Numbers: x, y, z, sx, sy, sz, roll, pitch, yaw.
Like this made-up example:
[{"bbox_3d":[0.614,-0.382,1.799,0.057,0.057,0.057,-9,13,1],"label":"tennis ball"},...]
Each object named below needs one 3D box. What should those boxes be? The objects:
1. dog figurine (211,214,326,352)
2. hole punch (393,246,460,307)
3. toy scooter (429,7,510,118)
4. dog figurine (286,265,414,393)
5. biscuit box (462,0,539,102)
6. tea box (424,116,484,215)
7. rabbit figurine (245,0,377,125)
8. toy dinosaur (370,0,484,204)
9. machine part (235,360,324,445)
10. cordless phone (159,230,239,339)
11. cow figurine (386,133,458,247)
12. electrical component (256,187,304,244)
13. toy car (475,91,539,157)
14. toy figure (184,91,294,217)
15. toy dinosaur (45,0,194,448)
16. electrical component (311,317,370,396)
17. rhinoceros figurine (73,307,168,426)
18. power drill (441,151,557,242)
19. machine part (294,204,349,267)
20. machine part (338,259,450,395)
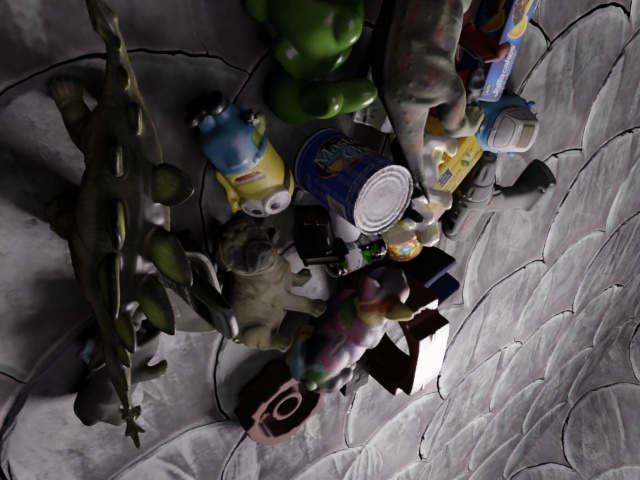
[{"bbox_3d":[-0.109,0.066,0.763,0.172,0.121,0.190,-47,128,3],"label":"dog figurine"},{"bbox_3d":[0.186,0.063,0.997,0.142,0.116,0.092,-40,144,-10],"label":"hole punch"},{"bbox_3d":[0.209,-0.252,0.781,0.075,0.135,0.183,-24,133,-29],"label":"toy scooter"},{"bbox_3d":[0.049,0.128,0.794,0.191,0.108,0.219,-48,177,-29],"label":"dog figurine"},{"bbox_3d":[0.280,-0.323,0.845,0.059,0.063,0.202,-6,122,-37],"label":"biscuit box"},{"bbox_3d":[0.172,-0.111,0.877,0.169,0.098,0.068,-54,139,1],"label":"tea box"},{"bbox_3d":[-0.005,-0.207,0.634,0.121,0.159,0.170,-26,149,-38],"label":"rabbit figurine"},{"bbox_3d":[0.117,-0.239,0.633,0.192,0.131,0.404,0,103,-32],"label":"toy dinosaur"},{"bbox_3d":[-0.070,0.295,0.988,0.179,0.056,0.179,-23,133,-27],"label":"machine part"},{"bbox_3d":[-0.146,0.083,0.672,0.089,0.184,0.146,-30,134,-28],"label":"cordless phone"},{"bbox_3d":[0.139,-0.072,0.781,0.098,0.068,0.167,1,101,-13],"label":"cow figurine"},{"bbox_3d":[-0.061,-0.038,0.779,0.063,0.021,0.094,14,112,-45],"label":"electrical component"},{"bbox_3d":[0.328,-0.201,0.946,0.161,0.103,0.109,-8,122,-40],"label":"toy car"},{"bbox_3d":[-0.090,-0.104,0.664,0.180,0.082,0.089,56,47,-40],"label":"toy figure"},{"bbox_3d":[-0.208,0.002,0.551,0.105,0.199,0.470,-12,124,-32],"label":"toy dinosaur"},{"bbox_3d":[0.035,0.211,0.973,0.058,0.115,0.134,-23,137,-24],"label":"electrical component"},{"bbox_3d":[-0.267,0.158,0.711,0.112,0.073,0.190,14,111,-34],"label":"rhinoceros figurine"},{"bbox_3d":[0.331,-0.089,0.990,0.207,0.086,0.231,-19,150,-26],"label":"power drill"},{"bbox_3d":[-0.002,-0.002,0.798,0.084,0.039,0.138,-3,147,9],"label":"machine part"},{"bbox_3d":[0.123,0.150,0.942,0.087,0.201,0.201,-22,131,-32],"label":"machine part"}]
